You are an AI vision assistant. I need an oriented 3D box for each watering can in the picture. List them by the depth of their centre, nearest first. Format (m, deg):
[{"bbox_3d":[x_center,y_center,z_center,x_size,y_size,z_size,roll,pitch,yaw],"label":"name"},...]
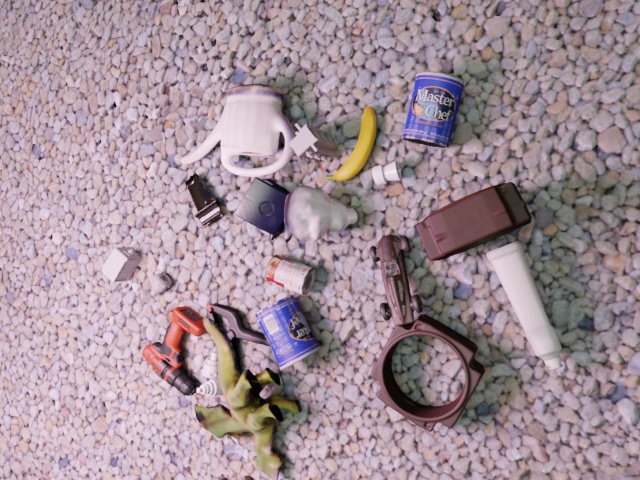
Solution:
[{"bbox_3d":[-0.204,-0.270,1.261,0.348,0.224,0.104,8,1,29],"label":"watering can"}]

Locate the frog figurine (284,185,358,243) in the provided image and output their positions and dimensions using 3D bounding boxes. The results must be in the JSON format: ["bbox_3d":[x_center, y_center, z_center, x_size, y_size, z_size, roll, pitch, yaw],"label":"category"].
[{"bbox_3d":[0.003,-0.058,1.149,0.159,0.120,0.141,1,38,9],"label":"frog figurine"}]

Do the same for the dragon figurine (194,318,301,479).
[{"bbox_3d":[-0.205,0.386,1.207,0.240,0.410,0.124,-37,3,21],"label":"dragon figurine"}]
